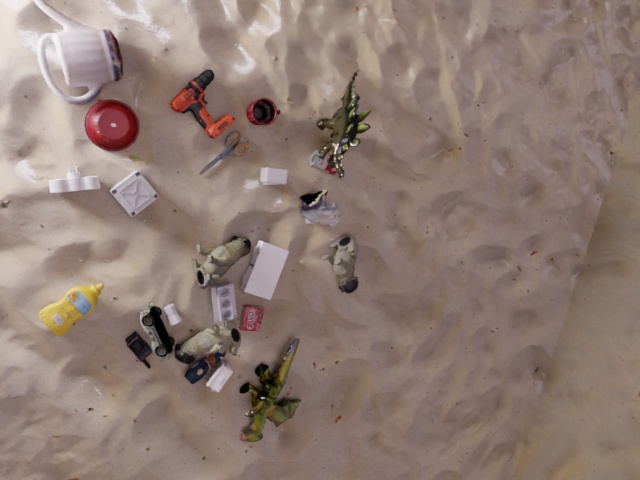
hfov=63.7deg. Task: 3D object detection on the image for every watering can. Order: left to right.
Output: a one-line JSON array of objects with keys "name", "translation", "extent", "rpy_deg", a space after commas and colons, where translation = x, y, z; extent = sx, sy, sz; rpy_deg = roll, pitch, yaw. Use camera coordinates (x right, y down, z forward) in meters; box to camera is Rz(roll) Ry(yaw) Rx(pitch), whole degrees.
[{"name": "watering can", "translation": [-0.706, -0.572, 1.499], "extent": [0.226, 0.104, 0.344], "rpy_deg": [-16, 103, -26]}]

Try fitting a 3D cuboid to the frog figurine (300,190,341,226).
[{"name": "frog figurine", "translation": [0.006, -0.096, 1.913], "extent": [0.137, 0.125, 0.157], "rpy_deg": [-26, 121, 12]}]

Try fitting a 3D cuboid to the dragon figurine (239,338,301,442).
[{"name": "dragon figurine", "translation": [-0.159, 0.581, 1.922], "extent": [0.414, 0.123, 0.238], "rpy_deg": [-47, 131, -13]}]
